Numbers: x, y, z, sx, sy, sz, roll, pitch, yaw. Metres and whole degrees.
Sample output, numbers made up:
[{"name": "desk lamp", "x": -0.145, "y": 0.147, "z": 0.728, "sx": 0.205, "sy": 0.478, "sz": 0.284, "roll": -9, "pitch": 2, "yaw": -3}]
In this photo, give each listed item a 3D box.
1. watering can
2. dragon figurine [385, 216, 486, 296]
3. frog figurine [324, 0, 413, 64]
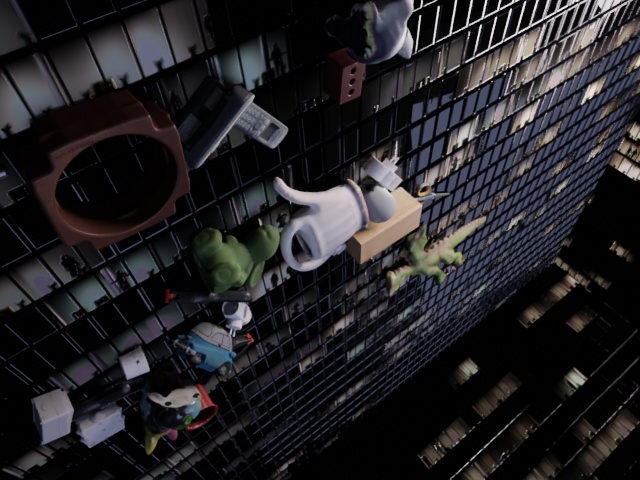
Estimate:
[{"name": "watering can", "x": 0.003, "y": -0.057, "z": 1.127, "sx": 0.226, "sy": 0.105, "sz": 0.339, "roll": -35, "pitch": 148, "yaw": -18}, {"name": "dragon figurine", "x": 0.365, "y": 0.029, "z": 1.688, "sx": 0.409, "sy": 0.124, "sz": 0.239, "roll": -49, "pitch": 141, "yaw": 5}, {"name": "frog figurine", "x": 0.109, "y": -0.371, "z": 0.866, "sx": 0.162, "sy": 0.122, "sz": 0.136, "roll": -38, "pitch": -176, "yaw": -29}]
